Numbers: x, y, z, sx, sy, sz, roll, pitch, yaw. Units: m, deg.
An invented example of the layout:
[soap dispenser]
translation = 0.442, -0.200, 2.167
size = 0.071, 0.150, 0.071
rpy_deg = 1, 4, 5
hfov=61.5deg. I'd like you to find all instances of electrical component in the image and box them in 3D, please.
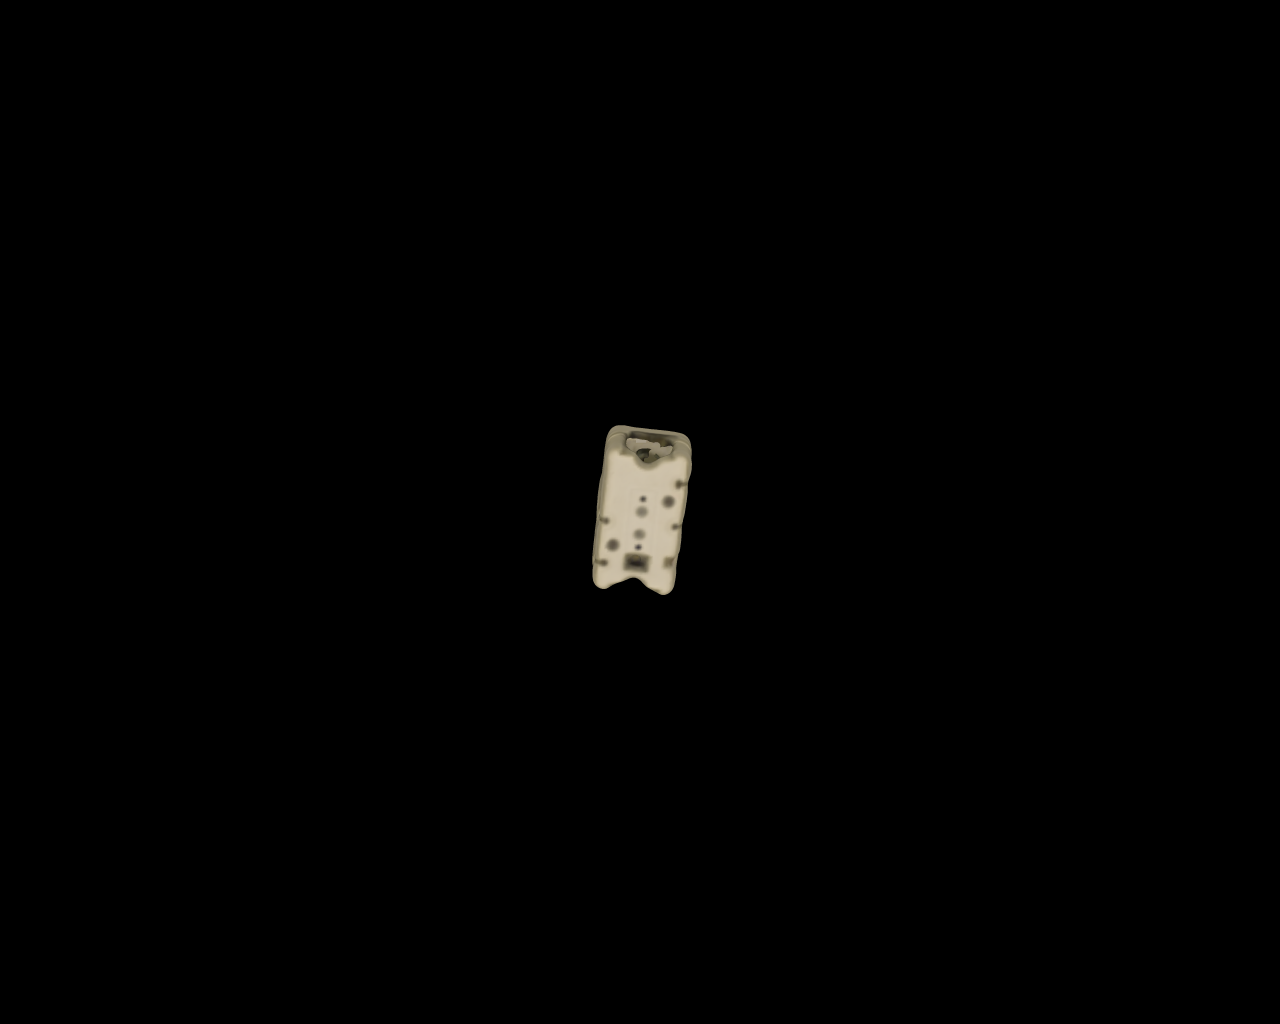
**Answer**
[electrical component]
translation = 0.001, -0.003, 0.650
size = 0.050, 0.089, 0.056
rpy_deg = 7, 20, -2
